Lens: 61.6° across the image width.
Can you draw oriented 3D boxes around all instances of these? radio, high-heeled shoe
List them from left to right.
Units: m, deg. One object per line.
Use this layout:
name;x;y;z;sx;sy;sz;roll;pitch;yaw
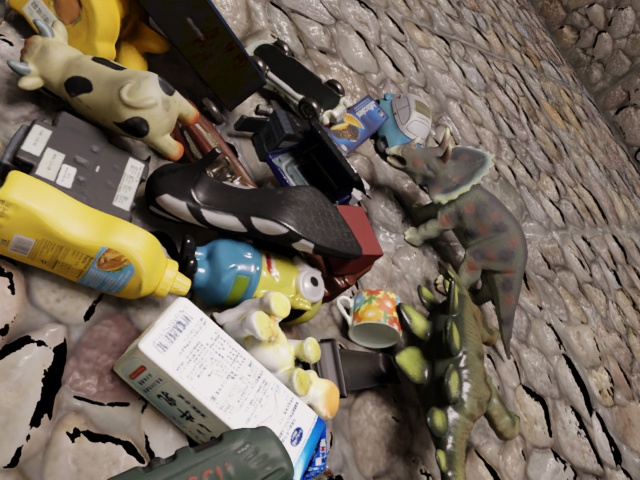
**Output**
radio;-0.172;-0.294;0.716;0.229;0.073;0.131;51;6;-39
high-heeled shoe;-0.080;-0.017;0.630;0.248;0.145;0.086;35;43;-22

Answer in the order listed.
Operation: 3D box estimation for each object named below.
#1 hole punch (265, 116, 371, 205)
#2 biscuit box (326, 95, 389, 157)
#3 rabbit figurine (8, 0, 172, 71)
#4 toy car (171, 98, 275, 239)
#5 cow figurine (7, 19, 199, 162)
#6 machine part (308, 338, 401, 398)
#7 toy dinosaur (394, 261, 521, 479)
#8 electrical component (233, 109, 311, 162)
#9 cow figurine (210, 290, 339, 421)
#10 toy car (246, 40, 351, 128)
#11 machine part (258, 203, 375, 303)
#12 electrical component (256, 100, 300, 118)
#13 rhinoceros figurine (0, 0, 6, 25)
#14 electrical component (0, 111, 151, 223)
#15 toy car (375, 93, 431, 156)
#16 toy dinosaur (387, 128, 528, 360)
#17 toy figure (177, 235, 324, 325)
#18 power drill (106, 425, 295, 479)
hole punch;-0.002;-0.093;0.732;0.142;0.092;0.116;51;9;7
biscuit box;0.050;-0.187;0.934;0.063;0.059;0.203;47;40;-4
rabbit figurine;-0.266;-0.288;0.685;0.162;0.122;0.173;44;22;-13
toy car;-0.129;-0.092;0.678;0.089;0.053;0.202;-34;87;-5
cow figurine;-0.245;-0.165;0.591;0.195;0.127;0.085;22;77;19
machine part;0.040;0.163;0.684;0.139;0.039;0.084;12;48;-35
toy dinosaur;0.171;0.180;0.698;0.198;0.105;0.472;50;29;-31
electrical component;-0.065;-0.154;0.794;0.119;0.075;0.048;-2;62;-48
cow figurine;-0.051;0.139;0.590;0.167;0.098;0.068;59;34;-20
toy car;-0.040;-0.251;0.861;0.202;0.056;0.073;40;62;12
machine part;-0.002;-0.002;0.754;0.179;0.056;0.179;24;46;-28
electrical component;-0.060;-0.192;0.867;0.094;0.021;0.063;2;60;-43
rhinoceros figurine;-0.369;-0.240;0.552;0.073;0.112;0.190;22;40;-33
electrical component;-0.258;-0.067;0.566;0.134;0.058;0.115;27;44;-25
toy car;0.162;-0.227;1.035;0.109;0.103;0.162;21;47;-30
toy dinosaur;0.267;-0.006;0.900;0.405;0.192;0.131;53;42;4
toy figure;-0.079;0.047;0.630;0.180;0.089;0.082;14;63;-25
power drill;-0.105;0.272;0.422;0.232;0.086;0.207;-27;80;-23
